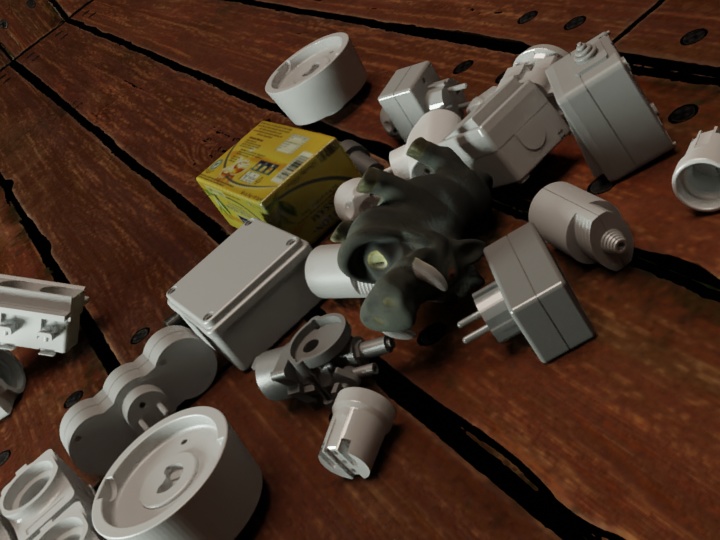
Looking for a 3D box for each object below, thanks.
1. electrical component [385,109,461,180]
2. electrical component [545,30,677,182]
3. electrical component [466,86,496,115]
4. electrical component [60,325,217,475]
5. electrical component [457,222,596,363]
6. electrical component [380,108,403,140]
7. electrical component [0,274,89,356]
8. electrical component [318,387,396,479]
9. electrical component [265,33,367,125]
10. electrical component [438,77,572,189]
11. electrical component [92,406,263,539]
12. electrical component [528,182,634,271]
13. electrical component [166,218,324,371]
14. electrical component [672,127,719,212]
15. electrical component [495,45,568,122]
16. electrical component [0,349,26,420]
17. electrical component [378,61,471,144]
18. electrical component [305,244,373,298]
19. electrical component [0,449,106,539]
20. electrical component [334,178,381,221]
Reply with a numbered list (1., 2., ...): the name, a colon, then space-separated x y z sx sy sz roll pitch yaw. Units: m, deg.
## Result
1. electrical component: 0.052 -0.093 0.921 0.079 0.043 0.077 -23 30 23
2. electrical component: 0.172 -0.119 0.769 0.061 0.096 0.061 -31 28 18
3. electrical component: 0.124 -0.145 0.931 0.061 0.035 0.035 -36 27 -4
4. electrical component: -0.170 0.107 0.849 0.138 0.052 0.074 -42 28 -11
5. electrical component: 0.097 0.022 0.686 0.076 0.047 0.083 -31 28 10
6. electrical component: 0.036 -0.149 1.037 0.035 0.035 0.061 -33 26 5
7. electrical component: -0.342 0.042 1.068 0.121 0.063 0.078 8 13 2
8. electrical component: -0.003 0.104 0.682 0.040 0.040 0.046 -12 42 38
9. electrical component: -0.043 -0.204 1.182 0.108 0.060 0.108 -27 29 16
10. electrical component: 0.106 -0.104 0.840 0.062 0.061 0.096 -44 11 -15
11. electrical component: -0.115 0.150 0.711 0.108 0.060 0.108 -27 29 16
12. electrical component: 0.150 -0.027 0.708 0.043 0.043 0.081 -38 28 -5
13. electrical component: -0.093 0.017 0.898 0.109 0.056 0.109 -43 28 -13
14. electrical component: 0.225 -0.066 0.690 0.040 0.040 0.046 -13 29 37
15. electrical component: 0.148 -0.148 0.884 0.078 0.058 0.057 -8 41 41
16. electrical component: -0.373 0.112 1.072 0.056 0.050 0.089 -31 28 9
17. electrical component: 0.069 -0.150 0.966 0.077 0.065 0.047 -9 38 40
18. electrical component: 0.000 0.000 0.834 0.081 0.043 0.043 -3 42 46
19. electrical component: -0.223 0.206 0.746 0.105 0.060 0.186 -42 28 -12
20. electrical component: -0.002 -0.059 0.929 0.043 0.043 0.062 -40 26 -8
